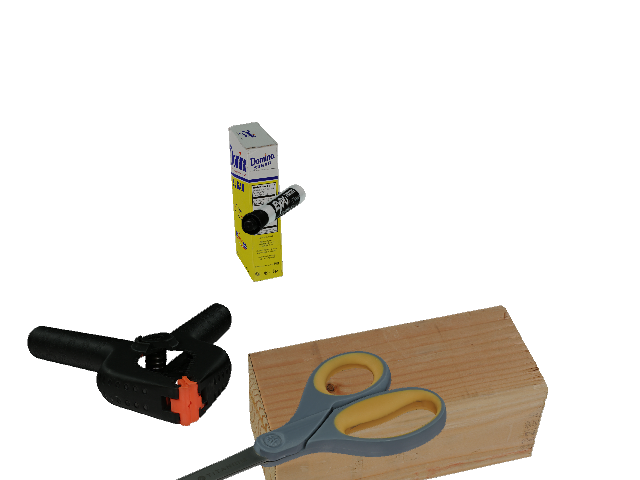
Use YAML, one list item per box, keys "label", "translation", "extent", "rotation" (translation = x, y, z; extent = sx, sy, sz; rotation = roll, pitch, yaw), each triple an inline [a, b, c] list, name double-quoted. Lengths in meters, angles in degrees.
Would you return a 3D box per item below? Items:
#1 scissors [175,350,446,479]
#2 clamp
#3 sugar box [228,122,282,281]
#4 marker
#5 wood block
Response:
- label: "scissors"
  translation: [-0.026, 0.108, 0.628]
  extent: [0.201, 0.016, 0.096]
  rotation: [-9, 32, -14]
- label: "clamp"
  translation: [-0.114, 0.086, 0.791]
  extent: [0.164, 0.036, 0.210]
  rotation: [-9, 14, -26]
- label: "sugar box"
  translation: [-0.081, -0.048, 1.316]
  extent: [0.048, 0.176, 0.093]
  rotation: [-11, 25, -15]
- label: "marker"
  translation: [-0.041, -0.028, 0.941]
  extent: [0.020, 0.020, 0.121]
  rotation: [0, 15, 19]
- label: "wood block"
  translation: [0.055, 0.126, 0.815]
  extent: [0.206, 0.090, 0.091]
  rotation: [-9, 44, -11]
